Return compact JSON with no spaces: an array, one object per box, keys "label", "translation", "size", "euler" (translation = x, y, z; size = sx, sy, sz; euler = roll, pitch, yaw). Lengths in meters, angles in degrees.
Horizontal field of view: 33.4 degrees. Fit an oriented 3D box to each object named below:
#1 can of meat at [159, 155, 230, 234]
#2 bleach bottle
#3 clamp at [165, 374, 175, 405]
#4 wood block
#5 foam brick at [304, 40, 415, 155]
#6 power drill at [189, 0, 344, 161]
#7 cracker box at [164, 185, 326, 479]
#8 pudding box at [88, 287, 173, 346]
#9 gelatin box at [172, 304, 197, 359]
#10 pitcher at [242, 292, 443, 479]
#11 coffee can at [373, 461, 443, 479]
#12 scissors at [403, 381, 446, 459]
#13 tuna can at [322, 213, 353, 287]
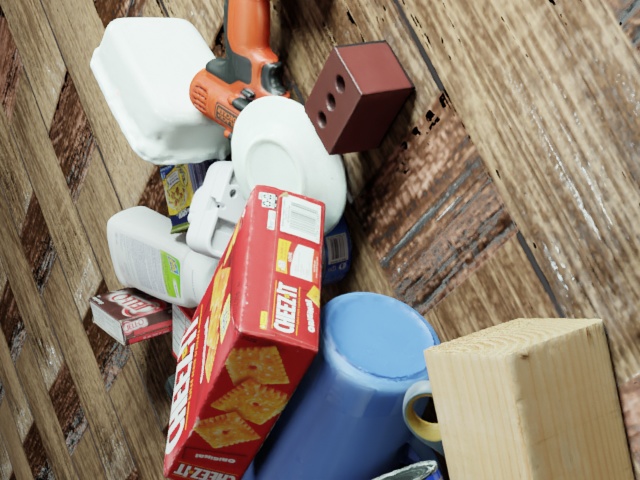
[{"label":"can of meat","translation":[-0.128,-0.055,1.129],"size":[0.102,0.057,0.084],"euler":[-13,89,61]},{"label":"bleach bottle","translation":[-0.157,0.035,1.208],"size":[0.251,0.068,0.102],"euler":[23,130,52]},{"label":"clamp","translation":[-0.152,0.211,1.268],"size":[0.120,0.039,0.171],"euler":[59,168,7]},{"label":"wood block","translation":[0.149,0.163,0.717],"size":[0.090,0.090,0.206],"euler":[-6,96,60]},{"label":"foam brick","translation":[0.029,-0.112,0.842],"size":[0.053,0.051,0.078],"euler":[62,148,24]},{"label":"power drill","translation":[-0.040,-0.160,0.922],"size":[0.185,0.057,0.188],"euler":[33,128,32]},{"label":"cracker box","translation":[-0.065,0.084,0.891],"size":[0.164,0.072,0.214],"euler":[-87,20,-45]},{"label":"pudding box","translation":[-0.224,0.089,1.318],"size":[0.114,0.089,0.039],"euler":[18,118,57]},{"label":"gelatin box","translation":[-0.146,0.117,1.260],"size":[0.073,0.030,0.089],"euler":[43,138,45]},{"label":"pitcher","translation":[0.026,0.168,0.907],"size":[0.145,0.149,0.243],"euler":[-105,26,-45]},{"label":"coffee can","translation":[0.068,0.249,0.788],"size":[0.103,0.102,0.140],"euler":[-32,80,59]},{"label":"scissors","translation":[0.096,0.175,0.833],"size":[0.016,0.096,0.202],"euler":[-75,1,-51]},{"label":"tuna can","translation":[-0.006,0.001,0.968],"size":[0.086,0.033,0.086],"euler":[32,129,51]}]
